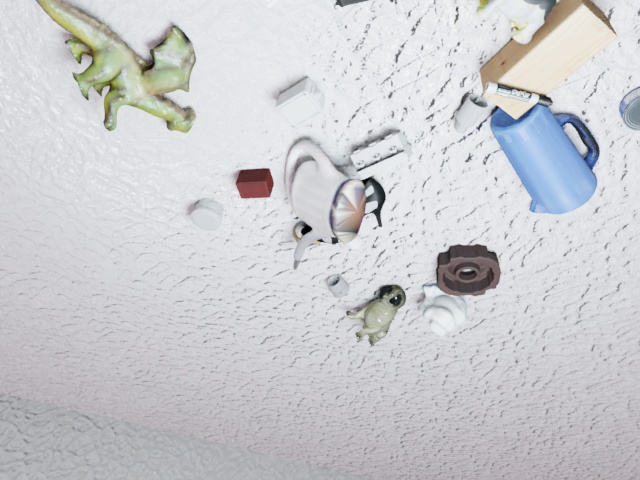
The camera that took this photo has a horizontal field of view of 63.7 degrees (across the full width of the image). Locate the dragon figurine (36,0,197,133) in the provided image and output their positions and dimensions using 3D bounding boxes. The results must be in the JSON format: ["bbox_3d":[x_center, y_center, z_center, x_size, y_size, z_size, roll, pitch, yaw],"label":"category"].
[{"bbox_3d":[-0.370,-0.363,1.027,0.243,0.125,0.401,-16,137,2],"label":"dragon figurine"}]

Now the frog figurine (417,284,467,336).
[{"bbox_3d":[0.345,0.209,1.446,0.137,0.163,0.120,14,139,-5],"label":"frog figurine"}]

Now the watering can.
[{"bbox_3d":[0.004,-0.060,1.197,0.227,0.105,0.340,29,134,38],"label":"watering can"}]
